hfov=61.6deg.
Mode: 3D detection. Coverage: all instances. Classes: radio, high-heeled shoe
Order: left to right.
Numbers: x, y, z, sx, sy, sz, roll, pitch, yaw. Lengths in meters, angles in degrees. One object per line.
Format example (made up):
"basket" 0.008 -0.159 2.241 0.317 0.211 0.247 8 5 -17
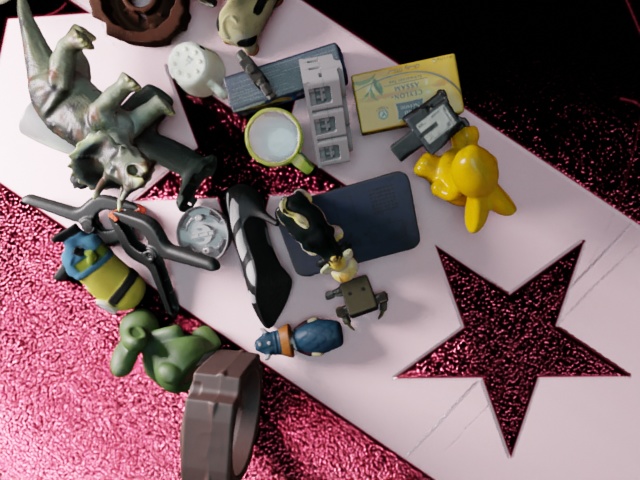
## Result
"high-heeled shoe" -0.123 0.029 0.946 0.145 0.086 0.248 28 122 39
"radio" 0.050 -0.026 0.915 0.230 0.073 0.131 -15 95 8

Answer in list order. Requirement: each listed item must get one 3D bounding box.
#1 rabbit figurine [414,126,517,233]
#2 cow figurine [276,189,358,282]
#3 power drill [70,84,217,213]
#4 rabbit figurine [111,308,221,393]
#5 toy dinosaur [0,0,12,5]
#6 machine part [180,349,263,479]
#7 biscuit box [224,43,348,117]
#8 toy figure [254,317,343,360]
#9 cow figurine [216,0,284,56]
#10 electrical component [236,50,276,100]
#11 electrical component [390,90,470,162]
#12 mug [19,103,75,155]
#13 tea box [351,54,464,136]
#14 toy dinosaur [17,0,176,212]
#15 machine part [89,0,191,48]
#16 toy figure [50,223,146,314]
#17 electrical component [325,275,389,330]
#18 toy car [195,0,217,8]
"rabbit figurine" 0.231 -0.094 0.843 0.122 0.173 0.162 -25 88 3
"cow figurine" 0.000 -0.003 0.836 0.068 0.098 0.167 -41 90 3
"power drill" -0.298 -0.136 0.937 0.207 0.086 0.232 36 94 9
"rabbit figurine" -0.291 0.190 0.937 0.170 0.159 0.121 33 107 16
"toy dinosaur" -0.386 -0.531 0.864 0.471 0.105 0.199 -46 56 3
"machine part" -0.160 0.296 0.895 0.087 0.201 0.201 7 96 7
"biscuit box" -0.055 -0.268 0.908 0.203 0.059 0.062 -15 93 7
"toy figure" -0.037 0.176 0.945 0.155 0.064 0.057 -10 137 7
"cow figurine" -0.103 -0.406 0.867 0.085 0.127 0.195 31 99 -2
"electrical component" -0.104 -0.264 0.850 0.021 0.063 0.094 -36 90 6
"electrical component" 0.165 -0.170 0.840 0.119 0.048 0.075 -41 100 12
"mug" -0.447 -0.202 0.944 0.107 0.081 0.109 35 84 -7
"tea box" 0.142 -0.237 0.889 0.170 0.068 0.098 -12 95 5
"toy dinosaur" -0.383 -0.215 0.854 0.405 0.131 0.192 42 94 10
"machine part" -0.303 -0.417 0.919 0.179 0.056 0.179 0 96 4
"toy figure" -0.382 0.050 0.935 0.089 0.082 0.180 -27 109 13
"electrical component" 0.069 0.108 0.941 0.102 0.045 0.078 -26 64 4
"toy car" -0.221 -0.427 0.845 0.202 0.053 0.089 22 100 22
